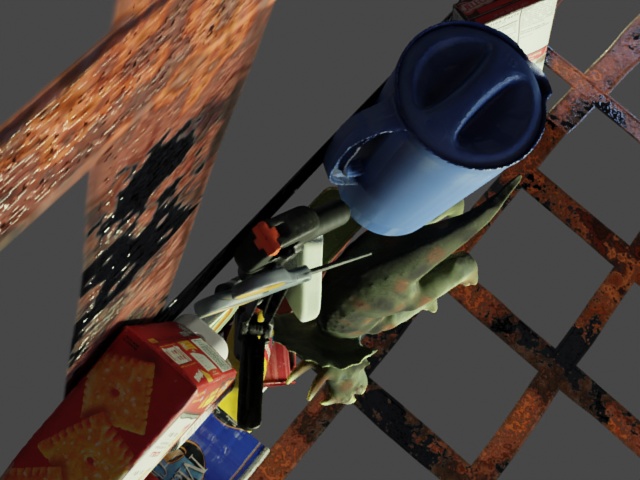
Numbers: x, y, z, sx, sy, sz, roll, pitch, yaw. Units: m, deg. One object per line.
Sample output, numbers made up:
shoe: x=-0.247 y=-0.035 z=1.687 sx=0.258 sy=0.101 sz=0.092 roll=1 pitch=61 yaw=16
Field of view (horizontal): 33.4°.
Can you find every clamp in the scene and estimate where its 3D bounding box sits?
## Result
clamp: x=-0.040 y=0.006 z=0.926 sx=0.120 sy=0.039 sz=0.171 roll=-41 pitch=171 yaw=13
clamp: x=-0.067 y=0.087 z=1.144 sx=0.210 sy=0.036 sz=0.165 roll=-111 pitch=-146 yaw=-71

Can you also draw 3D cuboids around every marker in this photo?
marker: x=-0.079 y=0.045 z=1.019 sx=0.020 sy=0.020 sz=0.121 roll=-50 pitch=176 yaw=8

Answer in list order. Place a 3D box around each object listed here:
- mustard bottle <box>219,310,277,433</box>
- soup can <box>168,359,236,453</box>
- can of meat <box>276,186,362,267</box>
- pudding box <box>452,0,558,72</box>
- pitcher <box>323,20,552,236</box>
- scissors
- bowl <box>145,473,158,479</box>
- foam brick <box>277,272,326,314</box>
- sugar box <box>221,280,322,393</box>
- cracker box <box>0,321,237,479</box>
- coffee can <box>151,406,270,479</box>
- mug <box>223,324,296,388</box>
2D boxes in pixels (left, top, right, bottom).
mustard bottle: x=-0.086 y=0.132 z=1.273 sx=0.191 sy=0.058 sz=0.096 roll=-77 pitch=169 yaw=-45
soup can: x=-0.140 y=0.158 z=1.076 sx=0.102 sy=0.068 sz=0.069 roll=-45 pitch=175 yaw=-47
can of meat: x=-0.008 y=0.002 z=1.164 sx=0.102 sy=0.057 sz=0.084 roll=-47 pitch=179 yaw=-28
pudding box: x=0.164 y=-0.182 z=0.978 sx=0.090 sy=0.039 sz=0.113 roll=-22 pitch=148 yaw=-11
pitcher: x=0.086 y=-0.085 z=0.969 sx=0.145 sy=0.149 sz=0.243 roll=-64 pitch=-174 yaw=-22
scissors: x=-0.017 y=0.029 z=0.951 sx=0.201 sy=0.016 sz=0.096 roll=-19 pitch=173 yaw=-27
bowl: x=-0.222 y=0.295 z=1.306 sx=0.162 sy=0.055 sz=0.162 roll=-17 pitch=173 yaw=-2
foam brick: x=-0.039 y=0.057 z=1.395 sx=0.078 sy=0.053 sz=0.051 roll=-45 pitch=176 yaw=-39
sugar box: x=-0.060 y=0.117 z=1.456 sx=0.176 sy=0.093 sz=0.048 roll=-48 pitch=177 yaw=-6
cracker box: x=-0.162 y=0.155 z=0.747 sx=0.214 sy=0.072 sz=0.164 roll=-48 pitch=175 yaw=1
coffee can: x=-0.140 y=0.220 z=1.152 sx=0.103 sy=0.140 sz=0.103 roll=-49 pitch=176 yaw=-4
mug: x=-0.073 y=0.149 z=1.382 sx=0.093 sy=0.081 sz=0.117 roll=-14 pitch=167 yaw=41
